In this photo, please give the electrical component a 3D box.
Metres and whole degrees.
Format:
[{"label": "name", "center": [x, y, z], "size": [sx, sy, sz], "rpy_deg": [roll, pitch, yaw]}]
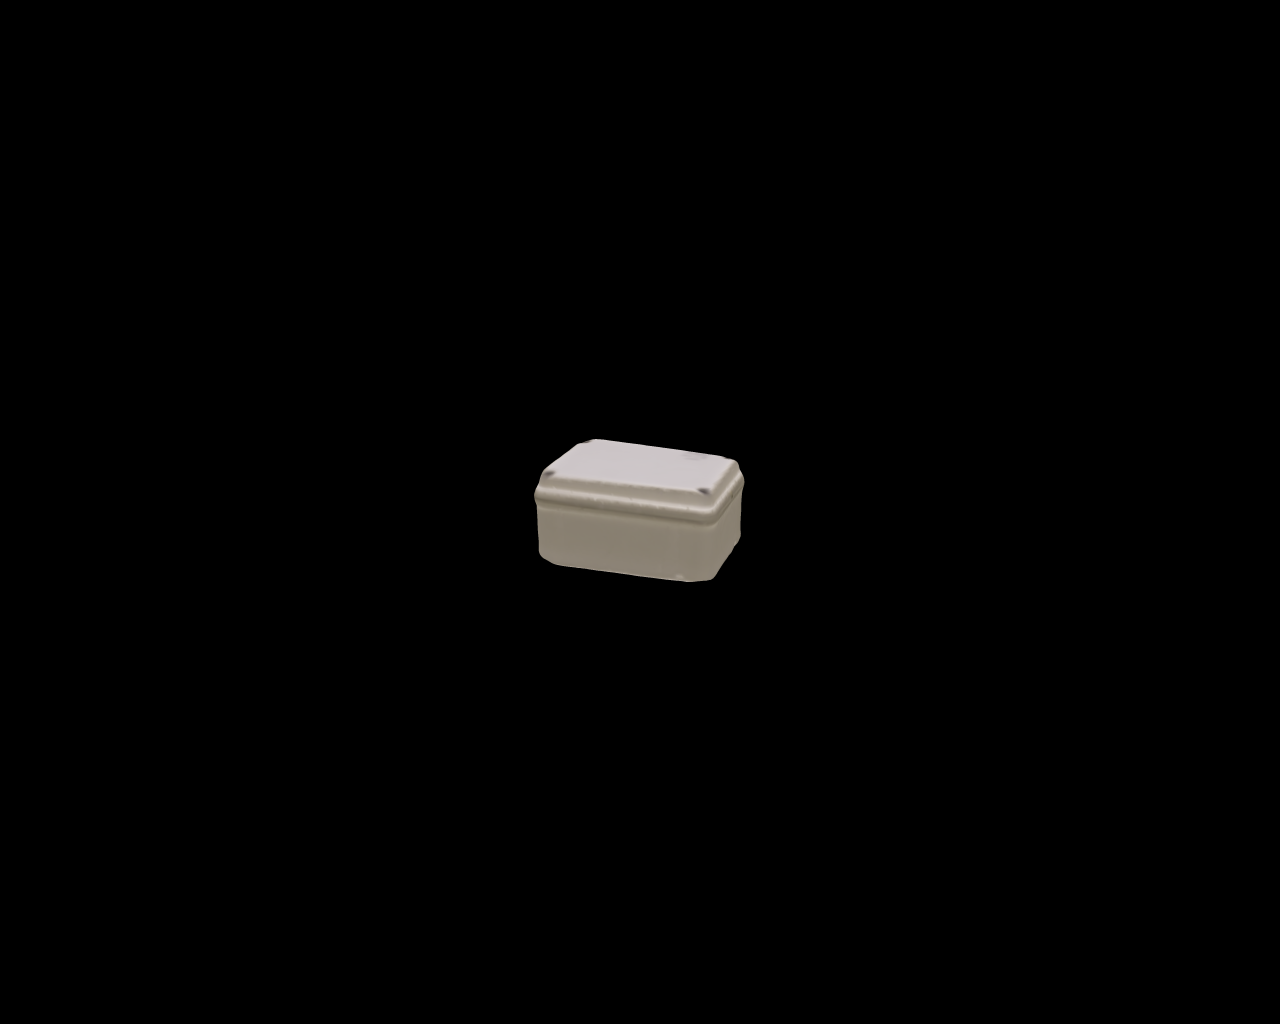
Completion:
[{"label": "electrical component", "center": [0.001, -0.003, 0.650], "size": [0.113, 0.057, 0.078], "rpy_deg": [8, 24, 18]}]
